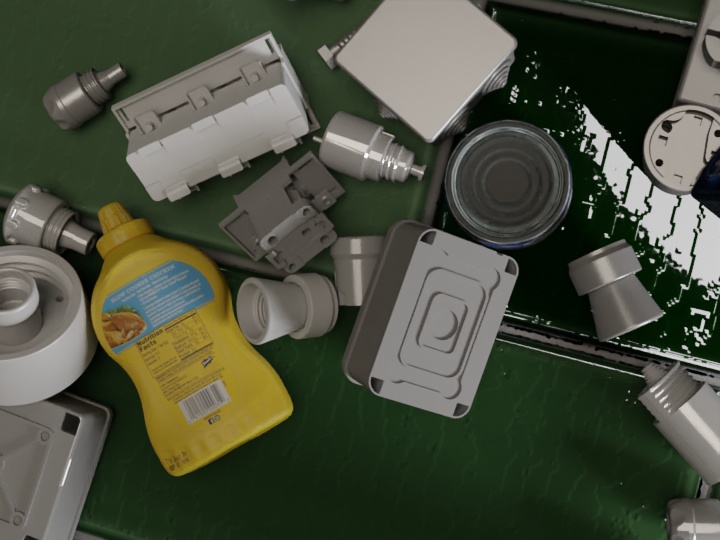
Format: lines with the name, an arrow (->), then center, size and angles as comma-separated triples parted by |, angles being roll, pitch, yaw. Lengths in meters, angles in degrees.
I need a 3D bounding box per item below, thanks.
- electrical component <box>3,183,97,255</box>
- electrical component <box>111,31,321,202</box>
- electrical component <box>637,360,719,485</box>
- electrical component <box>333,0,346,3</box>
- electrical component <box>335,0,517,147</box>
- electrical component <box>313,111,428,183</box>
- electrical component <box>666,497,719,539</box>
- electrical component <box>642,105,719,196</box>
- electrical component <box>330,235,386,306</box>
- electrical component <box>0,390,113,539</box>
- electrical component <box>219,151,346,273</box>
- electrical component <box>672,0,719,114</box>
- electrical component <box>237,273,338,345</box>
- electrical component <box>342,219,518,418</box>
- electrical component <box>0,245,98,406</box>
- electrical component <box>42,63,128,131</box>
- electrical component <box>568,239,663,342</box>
electrical component -> -0.221, -0.031, 0.775 | 0.062, 0.048, 0.048 | 24, 92, 4
electrical component -> -0.098, -0.099, 0.737 | 0.121, 0.063, 0.078 | -23, 124, 9
electrical component -> 0.211, 0.092, 0.689 | 0.043, 0.043, 0.081 | -42, 81, 6
electrical component -> -0.014, -0.223, 0.745 | 0.040, 0.040, 0.078 | 27, 93, 10
electrical component -> 0.046, -0.143, 0.726 | 0.100, 0.048, 0.099 | 43, 95, 9
electrical component -> 0.008, -0.079, 0.735 | 0.078, 0.040, 0.040 | 22, 92, 10
electrical component -> 0.229, 0.163, 0.687 | 0.061, 0.035, 0.035 | -1, 87, 9
electrical component -> 0.210, -0.075, 0.694 | 0.055, 0.047, 0.055 | 0, 88, 10
electrical component -> 0.000, 0.000, 0.734 | 0.040, 0.040, 0.046 | -2, 92, 10
electrical component -> -0.247, 0.133, 0.765 | 0.109, 0.056, 0.108 | 19, 91, 11
electrical component -> -0.049, -0.036, 0.727 | 0.081, 0.042, 0.063 | -38, 39, 7
electrical component -> 0.235, -0.141, 0.678 | 0.047, 0.076, 0.083 | 17, 91, 11
electrical component -> -0.049, 0.025, 0.724 | 0.045, 0.055, 0.045 | 9, 102, 54
electrical component -> 0.044, 0.031, 0.701 | 0.078, 0.057, 0.113 | 19, 91, -22
electrical component -> -0.239, 0.032, 0.739 | 0.108, 0.060, 0.108 | 2, 51, -3
electrical component -> -0.197, -0.129, 0.778 | 0.061, 0.035, 0.035 | -32, 82, 5
electrical component -> 0.165, 0.013, 0.700 | 0.045, 0.045, 0.055 | -24, 83, 9
